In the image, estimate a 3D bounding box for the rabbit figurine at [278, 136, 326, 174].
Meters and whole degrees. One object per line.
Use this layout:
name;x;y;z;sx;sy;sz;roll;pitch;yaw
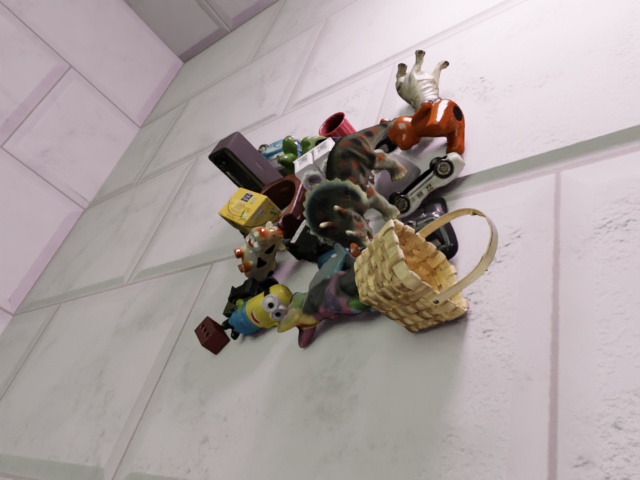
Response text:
rabbit figurine;-0.042;-0.211;1.495;0.170;0.159;0.121;-28;44;51

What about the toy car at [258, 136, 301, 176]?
toy car;-0.116;-0.244;1.649;0.162;0.109;0.103;-17;64;21

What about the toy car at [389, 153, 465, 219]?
toy car;0.220;-0.112;1.151;0.202;0.056;0.073;-41;9;9

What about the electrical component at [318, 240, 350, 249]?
electrical component;0.050;-0.015;1.211;0.045;0.102;0.078;0;78;53

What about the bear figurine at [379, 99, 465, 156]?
bear figurine;0.230;-0.247;1.240;0.196;0.120;0.132;-15;47;41

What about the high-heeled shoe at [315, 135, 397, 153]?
high-heeled shoe;0.109;-0.269;1.371;0.249;0.145;0.086;-41;34;11

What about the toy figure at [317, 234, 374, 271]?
toy figure;0.068;0.033;1.169;0.154;0.057;0.064;-21;47;25

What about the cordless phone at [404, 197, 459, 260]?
cordless phone;0.196;-0.019;1.082;0.147;0.088;0.184;-29;25;26

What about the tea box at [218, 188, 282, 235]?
tea box;-0.184;-0.070;1.392;0.098;0.068;0.170;-53;32;-12

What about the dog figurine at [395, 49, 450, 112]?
dog figurine;0.249;-0.359;1.375;0.172;0.121;0.190;128;152;-68

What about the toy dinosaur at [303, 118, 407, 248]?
toy dinosaur;0.072;-0.136;1.101;0.131;0.192;0.405;-24;47;41

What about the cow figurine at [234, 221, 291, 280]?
cow figurine;-0.139;0.032;1.303;0.127;0.194;0.085;-27;66;-17

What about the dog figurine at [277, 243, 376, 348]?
dog figurine;0.018;0.131;1.076;0.219;0.108;0.192;-50;36;1

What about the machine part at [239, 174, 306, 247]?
machine part;-0.107;-0.071;1.450;0.202;0.087;0.201;-16;43;35

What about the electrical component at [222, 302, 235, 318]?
electrical component;-0.219;0.173;1.363;0.063;0.021;0.094;-14;45;39

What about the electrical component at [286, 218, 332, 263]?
electrical component;-0.003;-0.004;1.286;0.134;0.058;0.115;7;61;51

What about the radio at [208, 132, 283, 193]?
radio;-0.211;-0.204;1.579;0.131;0.229;0.073;-6;45;49

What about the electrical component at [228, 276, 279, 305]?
electrical component;-0.154;0.130;1.295;0.119;0.074;0.048;-20;40;29

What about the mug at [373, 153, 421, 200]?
mug;0.160;-0.136;1.231;0.110;0.080;0.107;27;84;50

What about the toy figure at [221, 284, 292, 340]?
toy figure;-0.142;0.162;1.238;0.180;0.082;0.089;-30;38;27
